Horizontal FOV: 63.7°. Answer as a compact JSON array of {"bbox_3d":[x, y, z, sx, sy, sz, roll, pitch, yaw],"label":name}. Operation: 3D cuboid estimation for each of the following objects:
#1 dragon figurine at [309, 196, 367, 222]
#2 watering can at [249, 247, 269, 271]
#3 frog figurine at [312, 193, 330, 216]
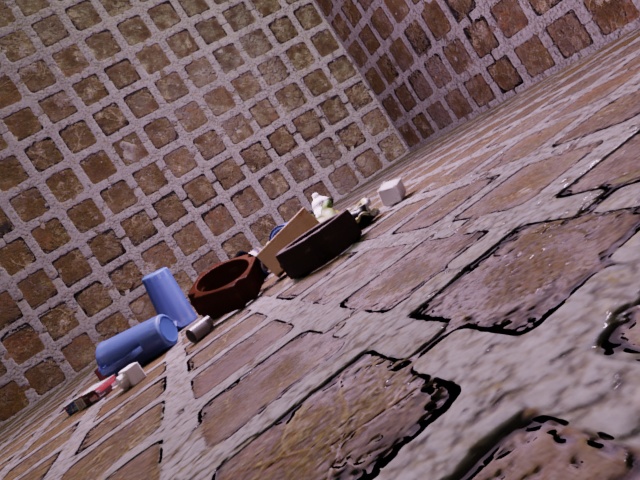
[{"bbox_3d":[-0.006,-0.026,1.713,0.407,0.121,0.246,-33,12,15],"label":"dragon figurine"},{"bbox_3d":[-0.311,0.137,1.951,0.226,0.105,0.341,-27,-15,-25],"label":"watering can"},{"bbox_3d":[0.006,-0.097,1.922,0.123,0.159,0.137,-35,4,-7],"label":"frog figurine"}]
